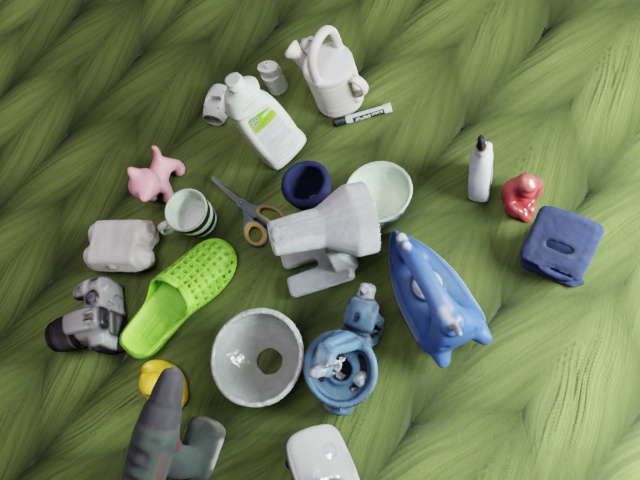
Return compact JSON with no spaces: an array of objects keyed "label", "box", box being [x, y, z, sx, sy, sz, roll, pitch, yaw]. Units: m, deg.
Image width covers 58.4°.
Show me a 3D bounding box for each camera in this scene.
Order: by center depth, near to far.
[{"label":"camera","box":[-0.451,0.151,1.086,0.136,0.101,0.143,-15,67,9]}]

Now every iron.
[{"label":"iron","box":[0.170,0.068,0.929,0.118,0.142,0.258,-30,66,3]}]

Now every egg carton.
[{"label":"egg carton","box":[-0.396,0.013,1.140,0.150,0.069,0.107,-2,70,14]}]

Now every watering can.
[{"label":"watering can","box":[0.011,-0.325,1.088,0.172,0.194,0.101,7,72,17]}]

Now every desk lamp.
[{"label":"desk lamp","box":[0.009,0.003,0.956,0.203,0.214,0.118,-20,66,7]}]

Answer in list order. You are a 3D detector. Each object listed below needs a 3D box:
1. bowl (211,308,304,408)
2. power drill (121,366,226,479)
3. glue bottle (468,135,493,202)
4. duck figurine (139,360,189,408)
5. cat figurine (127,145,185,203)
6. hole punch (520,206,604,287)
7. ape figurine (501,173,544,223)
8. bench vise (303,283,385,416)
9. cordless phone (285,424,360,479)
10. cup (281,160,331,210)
[{"label":"bowl","box":[-0.098,0.206,0.986,0.167,0.075,0.167,-5,69,13]},{"label":"power drill","box":[-0.231,0.323,0.905,0.075,0.209,0.230,13,74,19]},{"label":"glue bottle","box":[0.270,-0.129,0.958,0.037,0.173,0.078,8,73,18]},{"label":"duck figurine","box":[-0.288,0.254,1.013,0.077,0.086,0.104,-43,66,-3]},{"label":"cat figurine","box":[-0.339,-0.127,1.150,0.067,0.118,0.128,9,73,18]},{"label":"hole punch","box":[0.387,0.011,0.920,0.108,0.091,0.101,24,78,22]},{"label":"ape figurine","box":[0.344,-0.082,0.966,0.078,0.092,0.076,-34,65,1]},{"label":"bench vise","box":[0.028,0.161,0.890,0.121,0.220,0.207,-3,69,14]},{"label":"cordless phone","box":[-0.007,0.351,0.848,0.094,0.185,0.147,-29,66,3]},{"label":"cup","box":[-0.006,-0.082,1.057,0.117,0.095,0.092,32,81,23]}]
